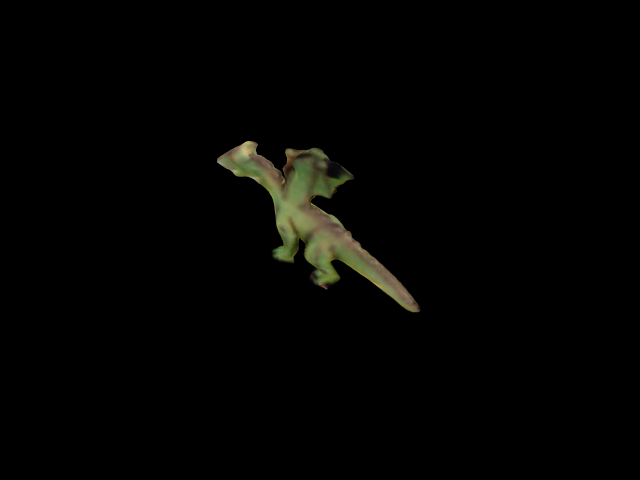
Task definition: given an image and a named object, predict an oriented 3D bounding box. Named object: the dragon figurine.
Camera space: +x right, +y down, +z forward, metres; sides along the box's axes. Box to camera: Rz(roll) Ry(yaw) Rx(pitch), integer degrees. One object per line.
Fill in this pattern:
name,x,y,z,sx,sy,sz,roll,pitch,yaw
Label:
dragon figurine,0.003,-0.043,0.850,0.413,0.124,0.237,28,-32,19
